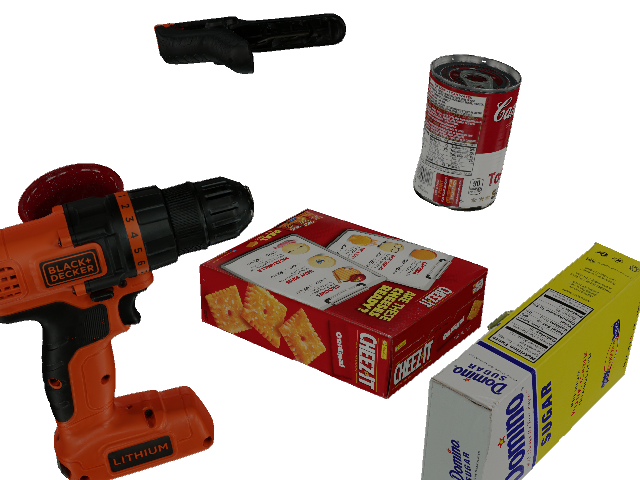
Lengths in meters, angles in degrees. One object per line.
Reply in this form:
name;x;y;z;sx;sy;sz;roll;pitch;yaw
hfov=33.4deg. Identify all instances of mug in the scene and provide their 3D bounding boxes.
mug;-0.214;-0.017;0.961;0.093;0.081;0.117;-9;42;0

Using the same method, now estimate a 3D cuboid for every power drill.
power drill;-0.121;0.057;0.685;0.184;0.187;0.057;-14;28;-11

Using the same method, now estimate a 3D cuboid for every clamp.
clamp;-0.066;-0.165;0.871;0.120;0.039;0.172;-16;23;-37

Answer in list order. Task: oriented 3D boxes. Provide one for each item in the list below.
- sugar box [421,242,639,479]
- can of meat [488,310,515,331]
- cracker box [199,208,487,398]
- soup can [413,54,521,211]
sugar box;0.129;0.081;0.632;0.048;0.093;0.175;25;42;31
can of meat;0.220;0.131;1.184;0.058;0.084;0.102;7;12;24
cracker box;0.020;0.052;0.987;0.214;0.072;0.163;19;31;33
soup can;0.110;-0.082;0.814;0.068;0.102;0.068;5;30;-3
